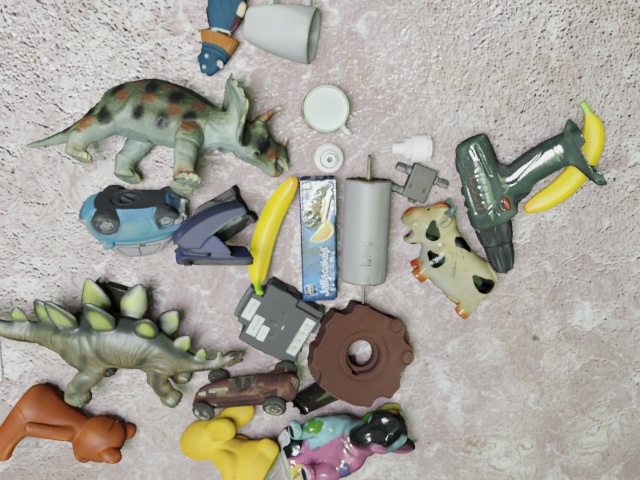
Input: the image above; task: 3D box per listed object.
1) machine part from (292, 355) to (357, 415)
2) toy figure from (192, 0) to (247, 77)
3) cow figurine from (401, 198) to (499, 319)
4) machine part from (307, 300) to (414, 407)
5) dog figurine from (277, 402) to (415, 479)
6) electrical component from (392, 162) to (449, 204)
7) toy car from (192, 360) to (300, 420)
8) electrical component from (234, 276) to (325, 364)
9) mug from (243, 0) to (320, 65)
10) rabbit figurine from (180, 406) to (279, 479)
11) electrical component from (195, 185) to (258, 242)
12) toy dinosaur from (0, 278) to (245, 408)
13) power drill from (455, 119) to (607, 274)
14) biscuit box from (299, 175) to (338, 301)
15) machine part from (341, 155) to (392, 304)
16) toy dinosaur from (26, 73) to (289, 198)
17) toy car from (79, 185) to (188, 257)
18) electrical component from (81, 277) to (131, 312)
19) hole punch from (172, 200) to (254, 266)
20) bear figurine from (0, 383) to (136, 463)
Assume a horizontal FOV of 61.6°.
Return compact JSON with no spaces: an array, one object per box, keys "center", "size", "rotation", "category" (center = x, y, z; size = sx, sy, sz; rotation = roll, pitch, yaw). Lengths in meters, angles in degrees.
[{"center":[0.015,0.264,0.948],"size":[0.139,0.039,0.084],"rotation":[-27,105,3],"category":"machine part"},{"center":[-0.149,-0.325,0.819],"size":[0.058,0.064,0.154],"rotation":[3,110,-40],"category":"toy figure"},{"center":[0.210,0.020,0.879],"size":[0.195,0.085,0.127],"rotation":[43,104,-6],"category":"cow figurine"},{"center":[0.068,0.192,0.906],"size":[0.179,0.056,0.179],"rotation":[0,91,-9],"category":"machine part"},{"center":[0.050,0.353,0.932],"size":[0.219,0.191,0.108],"rotation":[-6,59,-22],"category":"dog figurine"},{"center":[0.163,-0.091,0.886],"size":[0.094,0.021,0.063],"rotation":[19,101,-5],"category":"electrical component"},{"center":[-0.128,0.247,0.891],"size":[0.202,0.089,0.053],"rotation":[-10,126,23],"category":"toy car"},{"center":[-0.075,0.131,0.910],"size":[0.134,0.058,0.115],"rotation":[32,97,-6],"category":"electrical component"},{"center":[-0.058,-0.327,0.809],"size":[0.107,0.081,0.109],"rotation":[10,106,6],"category":"mug"},{"center":[-0.165,0.366,0.928],"size":[0.173,0.122,0.162],"rotation":[24,112,16],"category":"rabbit figurine"},{"center":[-0.169,-0.030,0.882],"size":[0.119,0.048,0.074],"rotation":[-34,99,6],"category":"electrical component"},{"center":[-0.357,0.162,0.866],"size":[0.472,0.105,0.198],"rotation":[4,116,-8],"category":"toy dinosaur"},{"center":[0.331,-0.079,0.848],"size":[0.207,0.086,0.232],"rotation":[-24,96,29],"category":"power drill"},{"center":[-0.002,-0.003,0.882],"size":[0.059,0.063,0.202],"rotation":[-2,101,0],"category":"biscuit box"},{"center":[0.075,-0.015,0.872],"size":[0.079,0.079,0.243],"rotation":[2,101,-1],"category":"machine part"},{"center":[-0.248,-0.179,0.821],"size":[0.405,0.131,0.192],"rotation":[16,76,6],"category":"toy dinosaur"},{"center":[-0.293,-0.025,0.863],"size":[0.162,0.109,0.102],"rotation":[-2,124,-12],"category":"toy car"},{"center":[-0.347,0.102,0.907],"size":[0.102,0.045,0.078],"rotation":[23,99,-5],"category":"electrical component"},{"center":[-0.161,-0.011,0.799],"size":[0.116,0.142,0.092],"rotation":[-3,103,-15],"category":"hole punch"},{"center":[-0.432,0.333,0.919],"size":[0.196,0.120,0.132],"rotation":[35,103,-12],"category":"bear figurine"}]
